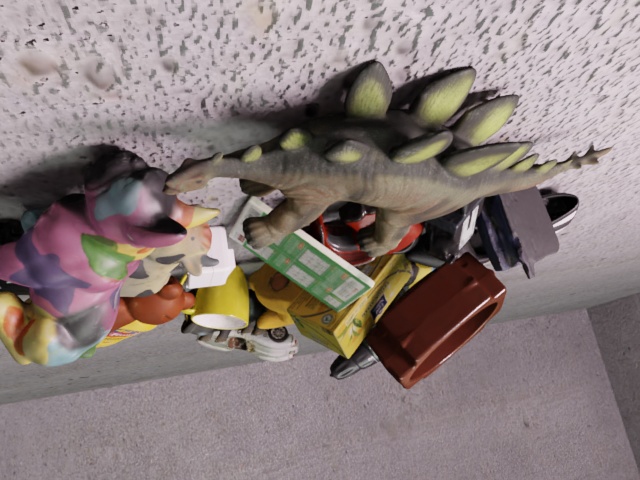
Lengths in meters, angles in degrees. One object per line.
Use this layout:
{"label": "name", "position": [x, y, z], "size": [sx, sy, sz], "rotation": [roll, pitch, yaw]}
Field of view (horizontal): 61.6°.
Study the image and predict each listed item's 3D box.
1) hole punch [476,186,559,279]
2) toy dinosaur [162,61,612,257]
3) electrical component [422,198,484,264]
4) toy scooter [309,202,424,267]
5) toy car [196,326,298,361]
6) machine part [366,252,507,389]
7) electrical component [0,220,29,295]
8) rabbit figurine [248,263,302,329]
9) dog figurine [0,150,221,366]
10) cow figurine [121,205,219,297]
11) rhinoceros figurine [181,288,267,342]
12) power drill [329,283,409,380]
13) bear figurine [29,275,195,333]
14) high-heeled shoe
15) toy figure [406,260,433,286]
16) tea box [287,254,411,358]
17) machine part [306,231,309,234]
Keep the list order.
{"label": "hole punch", "position": [0.250, -0.015, 0.733], "size": [0.092, 0.142, 0.116], "rotation": [-21, 173, 43]}
{"label": "toy dinosaur", "position": [0.089, -0.065, 0.508], "size": [0.471, 0.105, 0.198], "rotation": [-5, 160, -34]}
{"label": "electrical component", "position": [0.166, -0.034, 0.664], "size": [0.075, 0.048, 0.119], "rotation": [-46, 147, -26]}
{"label": "toy scooter", "position": [0.039, -0.019, 0.675], "size": [0.184, 0.075, 0.135], "rotation": [-21, 143, 10]}
{"label": "toy car", "position": [-0.140, 0.189, 1.030], "size": [0.202, 0.056, 0.073], "rotation": [13, 141, 2]}
{"label": "machine part", "position": [0.171, 0.121, 0.797], "size": [0.201, 0.087, 0.200], "rotation": [-39, 155, -2]}
{"label": "electrical component", "position": [-0.348, 0.022, 0.604], "size": [0.134, 0.058, 0.115], "rotation": [5, 159, -41]}
{"label": "rabbit figurine", "position": [-0.035, 0.108, 0.906], "size": [0.162, 0.122, 0.173], "rotation": [-17, 143, 26]}
{"label": "dog figurine", "position": [-0.197, 0.021, 0.499], "size": [0.219, 0.191, 0.108], "rotation": [-9, -166, 18]}
{"label": "cow figurine", "position": [-0.196, 0.015, 0.628], "size": [0.127, 0.085, 0.195], "rotation": [5, 156, -26]}
{"label": "rhinoceros figurine", "position": [-0.179, 0.121, 0.935], "size": [0.190, 0.112, 0.073], "rotation": [3, 175, -31]}
{"label": "power drill", "position": [0.098, 0.155, 0.942], "size": [0.232, 0.086, 0.207], "rotation": [-31, 142, -3]}
{"label": "bear figurine", "position": [-0.289, 0.077, 0.761], "size": [0.196, 0.132, 0.120], "rotation": [-25, 165, -3]}
{"label": "high-heeled shoe", "position": [0.261, -0.013, 0.811], "size": [0.249, 0.086, 0.145], "rotation": [-16, 170, -13]}
{"label": "toy figure", "position": [0.181, 0.058, 1.013], "size": [0.180, 0.082, 0.089], "rotation": [5, 144, -28]}
{"label": "tea box", "position": [0.045, 0.075, 0.785], "size": [0.098, 0.169, 0.068], "rotation": [21, 149, 41]}
{"label": "machine part", "position": [-0.002, -0.002, 0.771], "size": [0.139, 0.039, 0.084], "rotation": [-9, 158, 0]}
